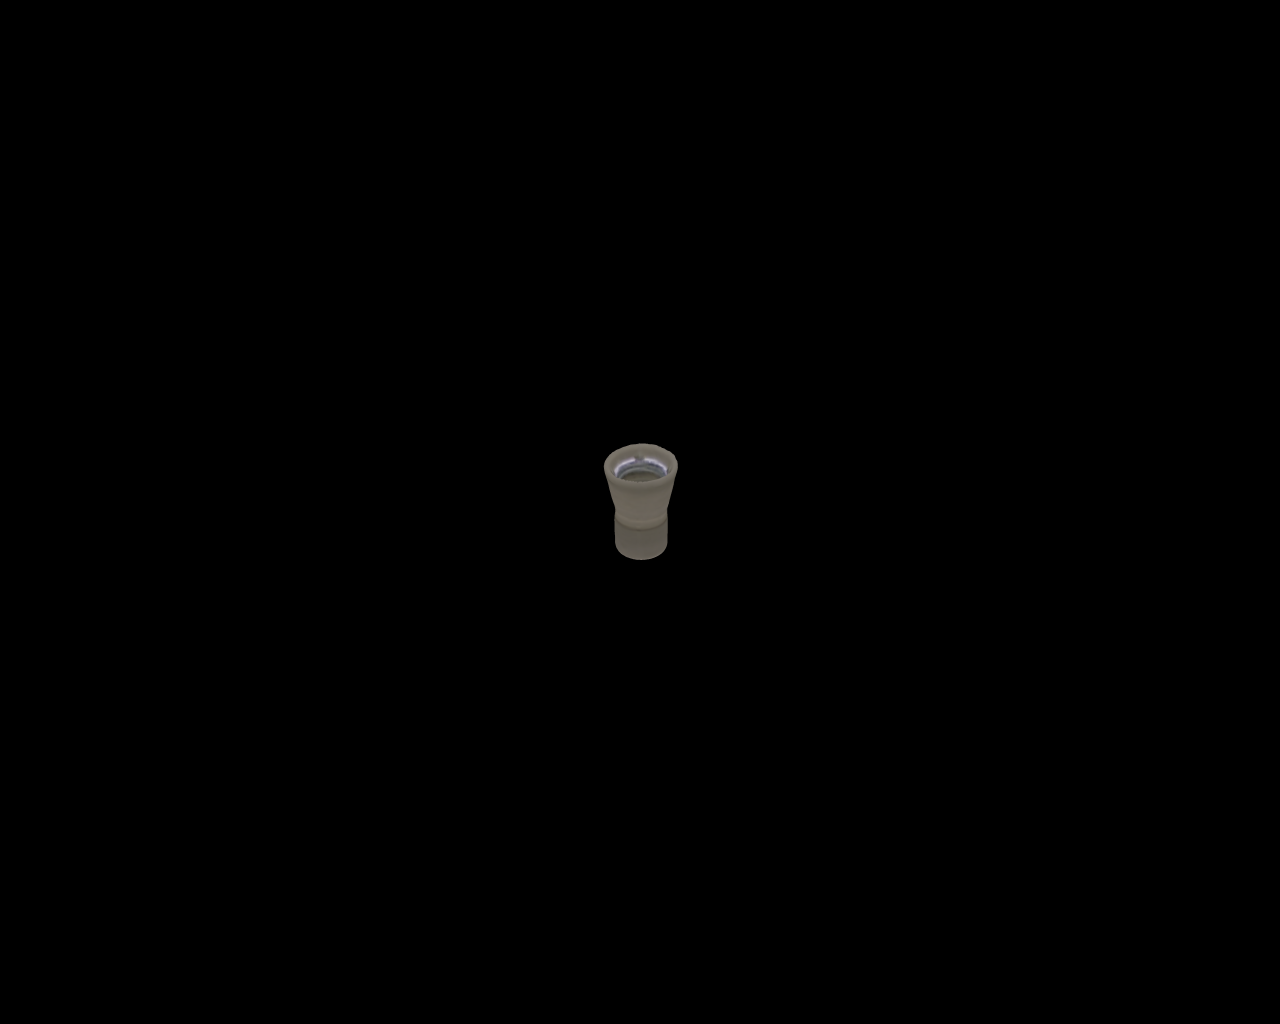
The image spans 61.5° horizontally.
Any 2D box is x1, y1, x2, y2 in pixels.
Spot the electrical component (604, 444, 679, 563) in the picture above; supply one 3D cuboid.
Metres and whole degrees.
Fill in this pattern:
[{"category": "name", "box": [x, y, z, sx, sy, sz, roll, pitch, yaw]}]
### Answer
[{"category": "electrical component", "box": [0.001, -0.003, 0.650, 0.044, 0.065, 0.044, 0, 34, 0]}]
